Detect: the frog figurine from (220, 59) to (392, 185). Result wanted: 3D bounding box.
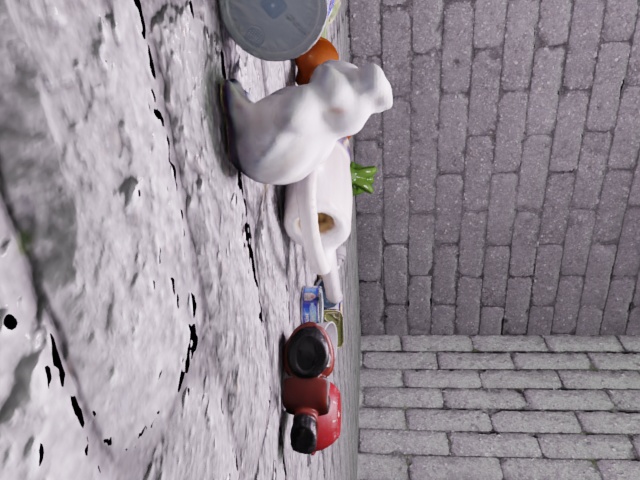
[{"bbox_3d":[-0.009,-0.114,0.509,0.136,0.159,0.124,66,25,-74],"label":"frog figurine"}]

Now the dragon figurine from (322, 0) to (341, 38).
[{"bbox_3d":[0.014,-0.499,1.090,0.419,0.122,0.237,-79,174,-57],"label":"dragon figurine"}]

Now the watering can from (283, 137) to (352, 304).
[{"bbox_3d":[0.003,-0.042,0.830,0.341,0.104,0.229,74,16,-61],"label":"watering can"}]
